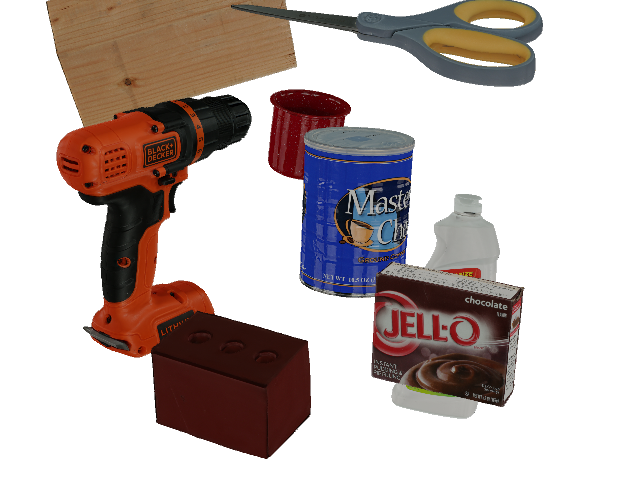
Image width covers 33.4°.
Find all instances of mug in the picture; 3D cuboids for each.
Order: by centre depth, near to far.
[{"bbox_3d":[-0.012,-0.125,1.238,0.093,0.081,0.117,17,27,17],"label":"mug"}]

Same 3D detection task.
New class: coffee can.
[{"bbox_3d":[0.033,-0.029,1.004,0.103,0.140,0.103,2,17,-1],"label":"coffee can"}]

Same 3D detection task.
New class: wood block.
[{"bbox_3d":[-0.136,-0.190,0.988,0.206,0.091,0.090,-17,47,-6],"label":"wood block"}]

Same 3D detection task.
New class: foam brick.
[{"bbox_3d":[-0.051,0.082,0.615,0.078,0.051,0.052,13,28,23],"label":"foam brick"}]

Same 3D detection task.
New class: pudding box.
[{"bbox_3d":[0.097,0.071,0.831,0.114,0.090,0.039,9,22,21],"label":"pudding box"}]

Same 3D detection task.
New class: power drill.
[{"bbox_3d":[-0.122,-0.016,0.838,0.057,0.188,0.184,17,26,37],"label":"power drill"}]

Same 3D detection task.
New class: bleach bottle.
[{"bbox_3d":[0.145,0.071,1.214,0.103,0.251,0.068,9,14,17],"label":"bleach bottle"}]

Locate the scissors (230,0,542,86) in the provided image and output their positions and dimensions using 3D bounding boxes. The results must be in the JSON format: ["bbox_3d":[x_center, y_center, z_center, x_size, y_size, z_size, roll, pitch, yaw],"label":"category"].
[{"bbox_3d":[0.050,-0.140,0.669,0.202,0.016,0.096,24,46,29],"label":"scissors"}]
